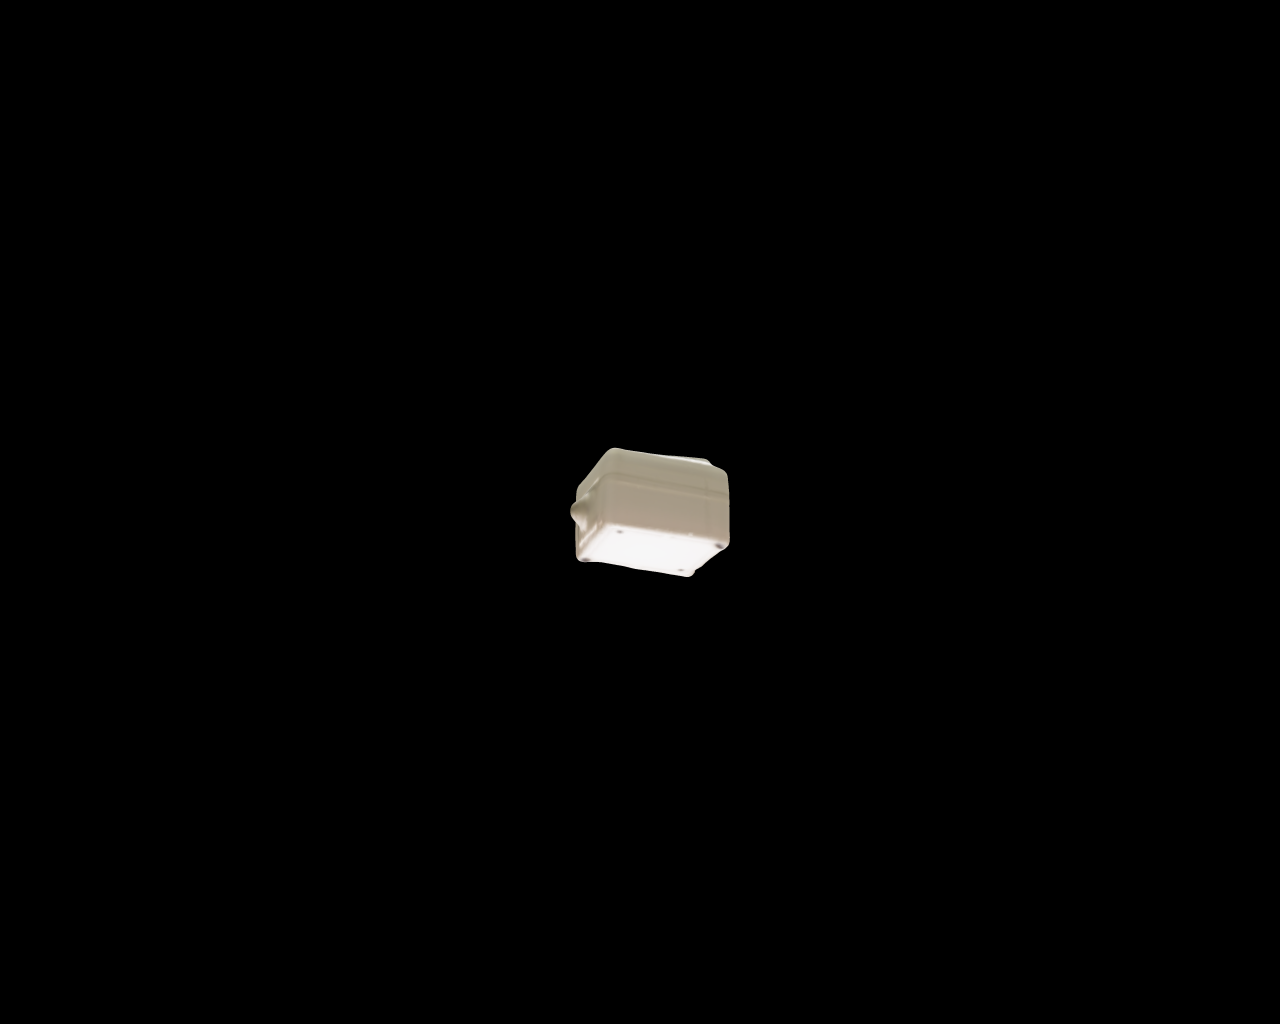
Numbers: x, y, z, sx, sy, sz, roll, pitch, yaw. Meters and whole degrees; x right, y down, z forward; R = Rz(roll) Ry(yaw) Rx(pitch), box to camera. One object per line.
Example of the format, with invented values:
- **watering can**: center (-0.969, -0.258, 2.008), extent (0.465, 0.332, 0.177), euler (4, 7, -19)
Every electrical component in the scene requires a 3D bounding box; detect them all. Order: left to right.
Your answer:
- **electrical component**: center (0.001, -0.003, 0.650), extent (0.096, 0.061, 0.061), euler (10, -28, -20)
